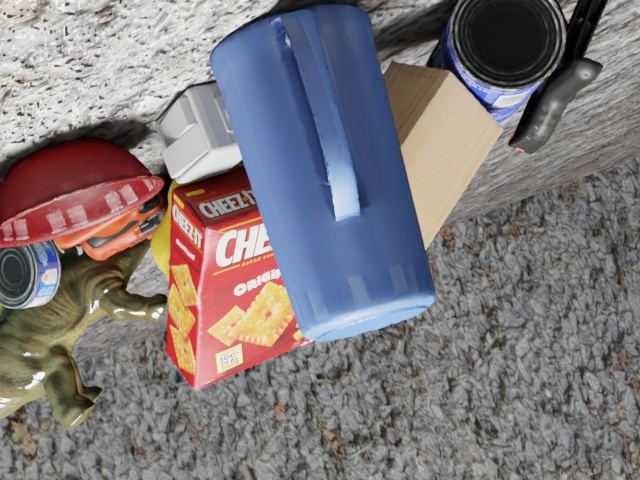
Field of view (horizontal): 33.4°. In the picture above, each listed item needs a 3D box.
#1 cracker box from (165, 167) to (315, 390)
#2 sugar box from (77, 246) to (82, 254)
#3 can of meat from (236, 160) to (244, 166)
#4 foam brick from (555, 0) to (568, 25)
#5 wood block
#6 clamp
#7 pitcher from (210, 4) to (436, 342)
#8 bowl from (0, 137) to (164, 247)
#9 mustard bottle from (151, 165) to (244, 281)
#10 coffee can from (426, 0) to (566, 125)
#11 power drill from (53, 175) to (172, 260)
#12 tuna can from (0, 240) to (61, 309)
[{"bbox_3d":[-0.062,0.030,1.042,0.163,0.072,0.214,-20,139,-30],"label":"cracker box"},{"bbox_3d":[-0.371,0.053,1.340,0.175,0.048,0.094,-14,170,-45],"label":"sugar box"},{"bbox_3d":[-0.038,-0.111,1.017,0.102,0.057,0.083,-23,176,20],"label":"can of meat"},{"bbox_3d":[0.214,-0.205,1.087,0.078,0.051,0.052,-25,174,24],"label":"foam brick"},{"bbox_3d":[0.060,-0.048,0.959,0.090,0.090,0.206,23,-103,53],"label":"wood block"},{"bbox_3d":[0.231,-0.161,1.013,0.210,0.036,0.164,110,1,-60],"label":"clamp"},{"bbox_3d":[0.006,-0.052,0.821,0.145,0.243,0.148,-25,166,38],"label":"pitcher"},{"bbox_3d":[-0.222,-0.047,0.941,0.162,0.055,0.162,-21,174,-3],"label":"bowl"},{"bbox_3d":[-0.124,-0.007,1.101,0.096,0.058,0.192,-13,152,-31],"label":"mustard bottle"},{"bbox_3d":[0.157,-0.168,0.983,0.102,0.103,0.140,-21,173,-6],"label":"coffee can"},{"bbox_3d":[-0.192,-0.038,1.113,0.184,0.057,0.187,-30,172,7],"label":"power drill"},{"bbox_3d":[-0.319,0.030,1.140,0.086,0.086,0.033,-26,171,32],"label":"tuna can"}]
